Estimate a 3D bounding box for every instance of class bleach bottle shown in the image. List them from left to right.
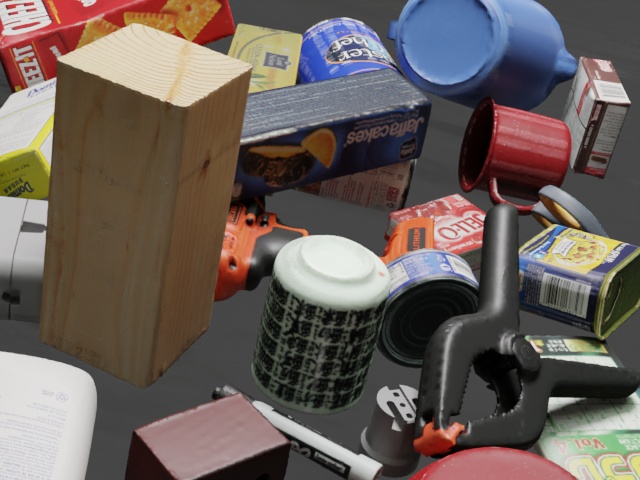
[{"bbox_3d":[-0.177,0.159,0.520,0.102,0.068,0.251,9,33,-5],"label":"bleach bottle"}]

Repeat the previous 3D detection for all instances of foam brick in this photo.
[{"bbox_3d":[-0.065,0.131,0.612,0.078,0.053,0.051,-15,41,-37],"label":"foam brick"}]

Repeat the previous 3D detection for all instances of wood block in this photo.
[{"bbox_3d":[-0.116,-0.021,0.693,0.090,0.206,0.090,22,32,15],"label":"wood block"}]

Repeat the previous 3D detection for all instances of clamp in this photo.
[{"bbox_3d":[0.120,0.069,0.702,0.209,0.036,0.164,-27,81,-45],"label":"clamp"}]

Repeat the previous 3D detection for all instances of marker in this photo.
[{"bbox_3d":[-0.017,0.123,0.675,0.121,0.020,0.020,25,33,20],"label":"marker"}]

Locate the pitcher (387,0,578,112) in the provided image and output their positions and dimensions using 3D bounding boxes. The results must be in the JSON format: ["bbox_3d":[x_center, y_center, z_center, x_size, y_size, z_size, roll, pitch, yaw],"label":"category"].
[{"bbox_3d":[0.152,-0.197,1.082,0.145,0.149,0.242,62,22,7],"label":"pitcher"}]

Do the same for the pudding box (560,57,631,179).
[{"bbox_3d":[0.287,-0.131,1.128,0.039,0.090,0.113,10,32,-1],"label":"pudding box"}]

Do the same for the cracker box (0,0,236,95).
[{"bbox_3d":[-0.208,-0.218,1.033,0.213,0.072,0.164,-21,33,-11],"label":"cracker box"}]

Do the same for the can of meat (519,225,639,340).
[{"bbox_3d":[0.208,0.030,0.858,0.084,0.057,0.101,18,28,32],"label":"can of meat"}]

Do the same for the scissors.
[{"bbox_3d":[0.256,0.013,0.904,0.016,0.096,0.202,-48,53,-7],"label":"scissors"}]

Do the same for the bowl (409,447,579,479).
[{"bbox_3d":[0.099,0.162,0.584,0.162,0.055,0.162,0,24,0],"label":"bowl"}]

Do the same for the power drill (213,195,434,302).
[{"bbox_3d":[-0.006,0.001,0.843,0.187,0.057,0.184,9,30,1],"label":"power drill"}]

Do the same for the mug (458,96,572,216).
[{"bbox_3d":[0.185,-0.073,1.008,0.081,0.093,0.117,12,52,-10],"label":"mug"}]

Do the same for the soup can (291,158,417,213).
[{"bbox_3d":[0.031,-0.066,0.954,0.102,0.068,0.068,14,31,1],"label":"soup can"}]

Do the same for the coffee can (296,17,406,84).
[{"bbox_3d":[0.033,-0.145,1.048,0.102,0.103,0.140,2,32,-16],"label":"coffee can"}]

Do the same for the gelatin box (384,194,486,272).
[{"bbox_3d":[0.112,-0.004,0.917,0.089,0.030,0.073,-16,41,-37],"label":"gelatin box"}]

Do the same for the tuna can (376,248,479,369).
[{"bbox_3d":[0.075,0.050,0.762,0.086,0.086,0.034,2,34,-17],"label":"tuna can"}]

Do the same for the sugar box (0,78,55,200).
[{"bbox_3d":[-0.235,-0.081,0.872,0.093,0.048,0.176,-17,25,16],"label":"sugar box"}]
